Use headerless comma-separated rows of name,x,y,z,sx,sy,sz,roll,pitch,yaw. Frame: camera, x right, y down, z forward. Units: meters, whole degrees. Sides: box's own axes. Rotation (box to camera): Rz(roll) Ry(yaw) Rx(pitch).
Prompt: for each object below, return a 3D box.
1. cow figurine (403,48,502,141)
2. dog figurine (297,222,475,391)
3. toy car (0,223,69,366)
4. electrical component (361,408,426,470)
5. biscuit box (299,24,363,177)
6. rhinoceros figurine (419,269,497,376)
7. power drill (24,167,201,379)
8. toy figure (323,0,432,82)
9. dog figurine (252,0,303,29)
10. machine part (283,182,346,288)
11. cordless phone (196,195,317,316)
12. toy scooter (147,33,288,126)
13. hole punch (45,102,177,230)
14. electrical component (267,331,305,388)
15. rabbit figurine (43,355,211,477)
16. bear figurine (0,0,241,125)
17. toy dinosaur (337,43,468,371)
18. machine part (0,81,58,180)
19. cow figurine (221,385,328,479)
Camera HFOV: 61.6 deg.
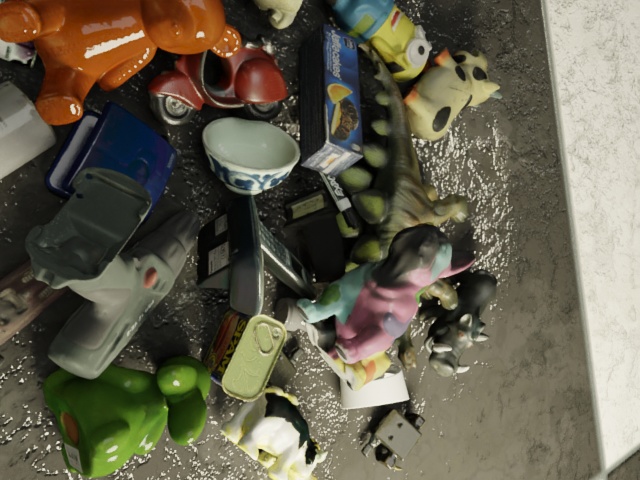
cow figurine,0.208,-0.233,0.856,0.127,0.085,0.195,47,66,-17
dog figurine,0.092,0.073,0.688,0.219,0.109,0.191,-36,146,-14
toy car,-0.317,0.061,0.563,0.202,0.053,0.089,-43,109,-22
electrical component,0.118,0.309,0.838,0.078,0.045,0.102,36,68,3
biscuit box,0.013,-0.187,0.711,0.059,0.063,0.202,15,61,-31
rhinoceros figurine,0.224,0.131,0.857,0.073,0.112,0.190,51,59,-24
power drill,-0.200,0.016,0.544,0.086,0.207,0.232,28,63,2
toy figure,0.085,-0.309,0.783,0.180,0.089,0.082,33,87,-18
dog figurine,-0.106,-0.371,0.667,0.190,0.121,0.172,8,84,-17
machine part,-0.001,-0.002,0.724,0.039,0.084,0.139,11,59,-65
cordless phone,-0.061,0.046,0.673,0.089,0.147,0.184,-36,125,15
toy scooter,-0.116,-0.209,0.641,0.184,0.075,0.135,-13,120,-35
hole punch,-0.224,-0.079,0.597,0.115,0.092,0.142,30,73,-32
electrical component,-0.065,0.170,0.734,0.094,0.021,0.063,-42,111,-22
rabbit figurine,-0.192,0.171,0.598,0.170,0.159,0.121,-20,92,-45
bear figurine,-0.183,-0.201,0.525,0.196,0.132,0.120,-7,129,2
toy dinosaur,0.112,-0.040,0.790,0.198,0.105,0.471,-1,91,-30
machine part,-0.352,-0.080,0.522,0.243,0.079,0.079,-42,111,-23
cow figurine,-0.044,0.267,0.719,0.098,0.068,0.167,-52,124,-20
